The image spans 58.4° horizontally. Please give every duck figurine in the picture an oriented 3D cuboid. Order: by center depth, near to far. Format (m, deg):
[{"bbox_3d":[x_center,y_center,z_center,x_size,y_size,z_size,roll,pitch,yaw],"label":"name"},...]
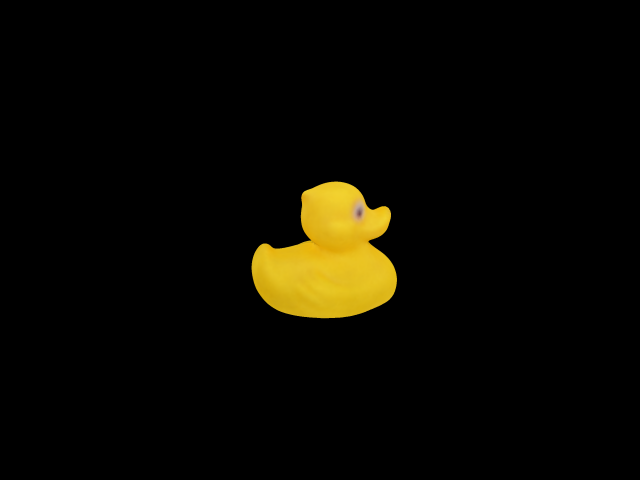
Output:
[{"bbox_3d":[0.004,0.001,0.400,0.104,0.086,0.077,-4,28,-7],"label":"duck figurine"}]
